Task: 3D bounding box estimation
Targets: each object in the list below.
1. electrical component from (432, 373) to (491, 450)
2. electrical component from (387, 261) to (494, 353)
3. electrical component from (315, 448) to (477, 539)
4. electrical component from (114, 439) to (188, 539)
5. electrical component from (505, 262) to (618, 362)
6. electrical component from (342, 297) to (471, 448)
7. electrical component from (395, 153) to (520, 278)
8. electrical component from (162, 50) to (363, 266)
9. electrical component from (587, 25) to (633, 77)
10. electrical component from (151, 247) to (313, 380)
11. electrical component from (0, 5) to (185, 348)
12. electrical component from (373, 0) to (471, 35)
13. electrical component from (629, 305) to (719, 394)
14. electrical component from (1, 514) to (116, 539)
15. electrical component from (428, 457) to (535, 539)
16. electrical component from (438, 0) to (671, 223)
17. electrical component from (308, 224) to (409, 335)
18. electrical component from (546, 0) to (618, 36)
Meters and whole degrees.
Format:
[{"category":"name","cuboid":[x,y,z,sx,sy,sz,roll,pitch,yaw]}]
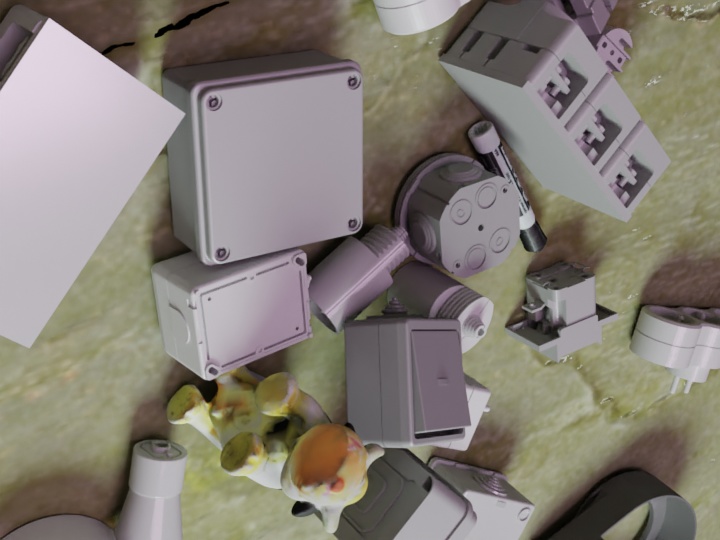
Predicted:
[{"category":"electrical component","cuboid":[0.061,0.091,0.774,0.076,0.083,0.047,15,101,-38]},{"category":"electrical component","cuboid":[0.059,0.027,0.746,0.043,0.081,0.043,-14,118,-29]},{"category":"electrical component","cuboid":[0.019,0.165,0.759,0.078,0.113,0.057,-51,126,-5]},{"category":"electrical component","cuboid":[-0.133,0.143,0.694,0.044,0.044,0.065,2,104,-35]},{"category":"electrical component","cuboid":[0.157,0.030,0.839,0.081,0.042,0.063,-19,118,-27]},{"category":"electrical component","cuboid":[0.032,0.065,0.695,0.062,0.061,0.096,4,82,-50]},{"category":"electrical component","cuboid":[0.069,-0.037,0.743,0.080,0.051,0.080,-14,117,-29]},{"category":"electrical component","cuboid":[-0.056,-0.069,0.641,0.109,0.056,0.108,-14,117,-29]},{"category":"electrical component","cuboid":[0.163,-0.157,0.757,0.040,0.046,0.040,-14,117,-29]},{"category":"electrical component","cuboid":[-0.075,0.016,0.668,0.096,0.061,0.061,-21,120,-33]},{"category":"electrical component","cuboid":[-0.178,-0.050,0.564,0.089,0.062,0.150,34,90,-39]},{"category":"electrical component","cuboid":[0.061,-0.210,0.661,0.138,0.052,0.073,-35,126,-17]},{"category":"electrical component","cuboid":[0.291,0.075,0.943,0.138,0.052,0.073,3,108,-35]},{"category":"electrical component","cuboid":[-0.187,0.216,0.675,0.108,0.060,0.108,-14,117,-29]},{"category":"electrical component","cuboid":[0.082,0.206,0.861,0.100,0.048,0.099,21,99,-37]},{"category":"electrical component","cuboid":[0.137,-0.110,0.732,0.061,0.089,0.150,-52,129,-4]},{"category":"electrical component","cuboid":[0.000,0.000,0.718,0.081,0.043,0.043,-43,128,-12]},{"category":"electrical component","cuboid":[0.143,-0.193,0.726,0.055,0.048,0.066,53,54,-35]}]
